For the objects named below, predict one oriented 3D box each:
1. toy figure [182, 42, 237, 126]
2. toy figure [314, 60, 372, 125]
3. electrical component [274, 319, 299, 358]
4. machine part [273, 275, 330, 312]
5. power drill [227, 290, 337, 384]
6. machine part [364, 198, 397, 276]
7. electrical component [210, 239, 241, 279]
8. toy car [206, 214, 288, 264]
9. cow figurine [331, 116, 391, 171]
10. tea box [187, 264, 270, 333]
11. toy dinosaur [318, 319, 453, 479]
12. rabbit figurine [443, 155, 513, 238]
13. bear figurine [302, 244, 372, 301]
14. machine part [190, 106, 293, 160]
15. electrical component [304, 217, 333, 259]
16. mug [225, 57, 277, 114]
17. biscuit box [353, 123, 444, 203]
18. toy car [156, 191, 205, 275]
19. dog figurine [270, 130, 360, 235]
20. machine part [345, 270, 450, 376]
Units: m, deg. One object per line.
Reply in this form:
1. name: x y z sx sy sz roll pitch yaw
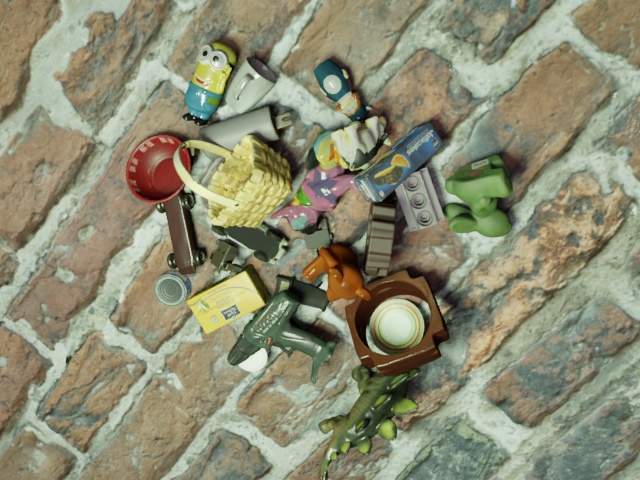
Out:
1. toy figure: -0.243 -0.341 1.170 0.082 0.089 0.180 20 114 -11
2. toy figure: 0.048 -0.312 1.154 0.154 0.058 0.064 52 142 -8
3. electrical component: -0.095 0.218 1.302 0.119 0.048 0.075 42 104 -6
4. machine part: -0.044 0.133 1.281 0.139 0.039 0.084 12 96 6
5. power drill: -0.080 0.244 1.248 0.207 0.086 0.232 33 102 5
6. machine part: 0.130 -0.006 1.159 0.056 0.179 0.179 7 104 3
7. electrical component: -0.220 0.045 1.252 0.045 0.102 0.078 31 79 -38
8. toy car: -0.169 -0.018 1.251 0.202 0.056 0.073 31 99 -3
9. cow figurine: 0.099 -0.204 1.119 0.068 0.167 0.098 -13 102 40
10. tea box: -0.218 0.140 1.287 0.170 0.068 0.098 -29 98 12
11. toy dinosaur: 0.141 0.362 1.232 0.105 0.199 0.471 42 72 -15
12. rabbit figurine: 0.347 -0.068 1.147 0.159 0.121 0.170 -22 115 14
13. bear figurine: 0.039 0.090 1.171 0.120 0.196 0.132 32 109 -15
14. machine part: -0.176 -0.236 1.188 0.243 0.079 0.079 -15 101 12
15. electrical component: -0.003 -0.004 1.250 0.063 0.021 0.094 -8 102 8
16. mug: -0.157 -0.322 1.154 0.081 0.109 0.107 39 119 -8
17. biscuit box: 0.166 -0.162 1.121 0.203 0.059 0.062 -42 107 -18
18. toy car: -0.327 -0.019 1.270 0.089 0.053 0.202 -9 98 13
19. dog figurine: -0.017 -0.119 1.183 0.219 0.108 0.191 -25 100 14
20. machine part: 0.170 0.184 1.189 0.201 0.201 0.087 -23 143 11
